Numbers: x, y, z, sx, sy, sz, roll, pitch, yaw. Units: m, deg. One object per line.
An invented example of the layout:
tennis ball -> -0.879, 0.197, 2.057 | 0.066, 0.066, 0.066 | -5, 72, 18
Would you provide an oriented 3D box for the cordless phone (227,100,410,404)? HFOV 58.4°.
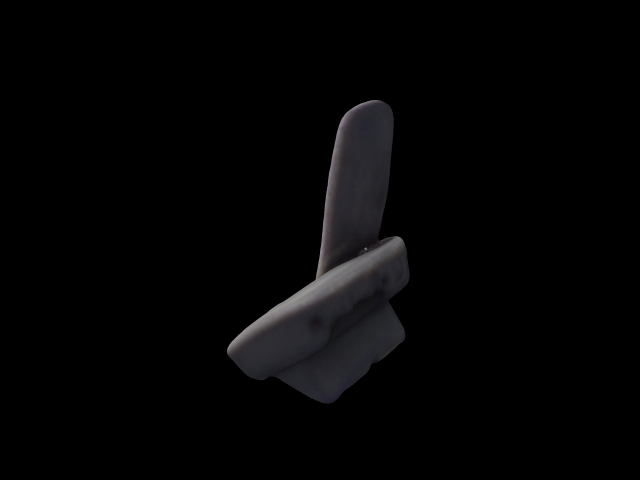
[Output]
cordless phone -> 0.004, 0.001, 0.400 | 0.093, 0.185, 0.148 | 14, 27, 29
